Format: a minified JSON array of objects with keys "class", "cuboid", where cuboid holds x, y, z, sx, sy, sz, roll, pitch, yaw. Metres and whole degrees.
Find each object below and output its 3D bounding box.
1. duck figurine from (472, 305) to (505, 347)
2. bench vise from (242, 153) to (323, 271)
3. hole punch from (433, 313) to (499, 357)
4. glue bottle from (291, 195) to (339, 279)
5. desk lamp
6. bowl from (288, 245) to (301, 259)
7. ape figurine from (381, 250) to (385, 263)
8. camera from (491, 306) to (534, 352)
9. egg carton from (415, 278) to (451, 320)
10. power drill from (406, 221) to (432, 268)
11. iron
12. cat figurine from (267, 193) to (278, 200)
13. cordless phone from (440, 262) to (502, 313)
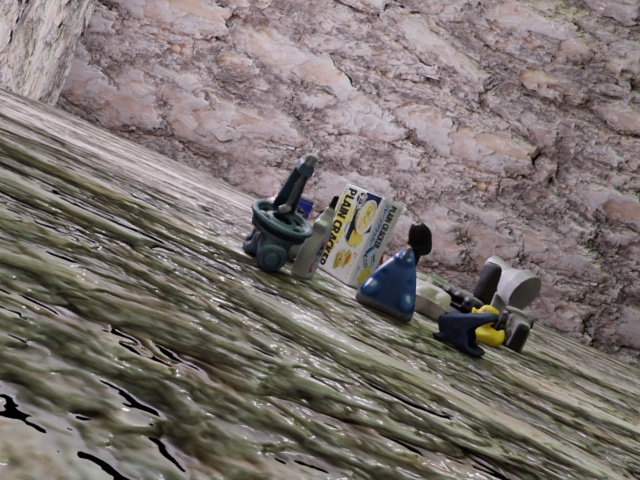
[{"class":"duck figurine","cuboid":[0.398,0.200,1.368,0.104,0.086,0.077,24,4,-1]},{"class":"bench vise","cuboid":[-0.078,-0.064,1.062,0.122,0.220,0.206,22,5,-33]},{"class":"hole punch","cuboid":[0.281,0.165,1.103,0.100,0.091,0.109,26,4,25]},{"class":"glue bottle","cuboid":[-0.002,-0.008,1.114,0.037,0.173,0.078,25,4,11]},{"class":"desk lamp","cuboid":[0.533,0.164,1.721,0.118,0.213,0.202,21,5,-37]},{"class":"bowl","cuboid":[-0.082,-0.003,1.281,0.167,0.075,0.167,24,4,-1]},{"class":"ape figurine","cuboid":[0.177,0.062,1.846,0.078,0.092,0.076,24,4,-1]},{"class":"camera","cuboid":[0.488,0.220,1.531,0.136,0.101,0.143,25,4,10]},{"class":"egg carton","cuboid":[0.263,0.145,1.421,0.107,0.069,0.150,24,4,-3]},{"class":"power drill","cuboid":[0.264,0.052,1.655,0.075,0.208,0.230,25,4,18]},{"class":"iron","cuboid":[0.157,0.076,1.178,0.118,0.141,0.259,25,4,7]},{"class":"cat figurine","cuboid":[-0.135,-0.090,1.818,0.067,0.118,0.128,27,5,36]},{"class":"cordless phone","cuboid":[0.388,0.133,1.483,0.147,0.185,0.094,28,5,42]}]
